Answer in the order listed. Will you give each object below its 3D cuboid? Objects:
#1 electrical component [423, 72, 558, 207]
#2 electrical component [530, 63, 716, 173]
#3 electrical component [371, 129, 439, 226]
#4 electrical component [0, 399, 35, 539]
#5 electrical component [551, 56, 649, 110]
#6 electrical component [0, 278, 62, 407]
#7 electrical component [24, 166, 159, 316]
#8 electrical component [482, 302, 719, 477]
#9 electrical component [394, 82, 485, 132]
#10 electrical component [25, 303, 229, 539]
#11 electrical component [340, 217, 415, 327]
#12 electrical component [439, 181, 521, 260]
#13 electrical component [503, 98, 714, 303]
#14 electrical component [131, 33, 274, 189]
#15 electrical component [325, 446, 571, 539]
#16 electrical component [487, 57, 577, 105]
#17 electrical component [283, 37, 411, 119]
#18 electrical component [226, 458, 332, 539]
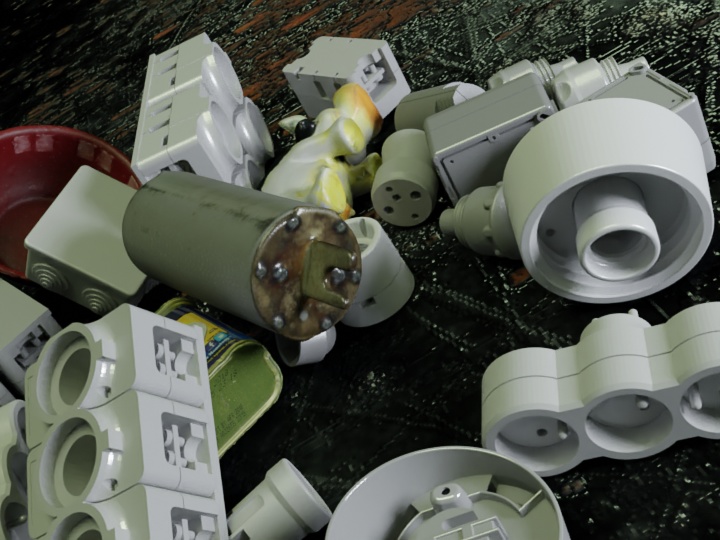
[{"bbox_3d":[0.096,-0.082,0.697,0.096,0.061,0.061,-23,34,11],"label":"electrical component"},{"bbox_3d":[0.150,-0.065,0.634,0.096,0.061,0.061,-31,34,-1],"label":"electrical component"},{"bbox_3d":[0.033,-0.063,0.735,0.045,0.045,0.055,-13,38,24],"label":"electrical component"},{"bbox_3d":[-0.235,0.145,0.661,0.074,0.052,0.138,-27,34,5],"label":"electrical component"},{"bbox_3d":[0.162,-0.121,0.714,0.062,0.043,0.043,-23,34,9],"label":"electrical component"},{"bbox_3d":[-0.294,0.062,0.807,0.105,0.060,0.186,-45,36,-20],"label":"electrical component"},{"bbox_3d":[-0.192,-0.018,0.806,0.099,0.100,0.048,-65,2,-39],"label":"electrical component"},{"bbox_3d":[0.125,0.047,0.516,0.138,0.052,0.073,-16,36,19],"label":"electrical component"},{"bbox_3d":[0.064,-0.109,0.755,0.043,0.043,0.081,-47,22,-23],"label":"electrical component"},{"bbox_3d":[-0.126,0.104,0.556,0.089,0.062,0.150,-31,54,28],"label":"electrical component"},{"bbox_3d":[0.000,0.000,0.676,0.055,0.047,0.055,-20,35,15],"label":"electrical component"},{"bbox_3d":[0.077,-0.030,0.661,0.062,0.048,0.048,0,44,47],"label":"electrical component"},{"bbox_3d":[0.132,-0.029,0.565,0.108,0.108,0.060,-18,42,18],"label":"electrical component"},{"bbox_3d":[-0.117,-0.098,0.840,0.060,0.105,0.186,-23,34,10],"label":"electrical component"},{"bbox_3d":[0.043,0.125,0.466,0.099,0.064,0.099,-20,35,15],"label":"electrical component"},{"bbox_3d":[0.124,-0.128,0.751,0.062,0.043,0.043,-25,34,5],"label":"electrical component"},{"bbox_3d":[-0.010,-0.150,0.869,0.050,0.055,0.089,-46,36,-22],"label":"electrical component"},{"bbox_3d":[-0.044,0.127,0.554,0.046,0.040,0.040,-40,35,-5],"label":"electrical component"}]
